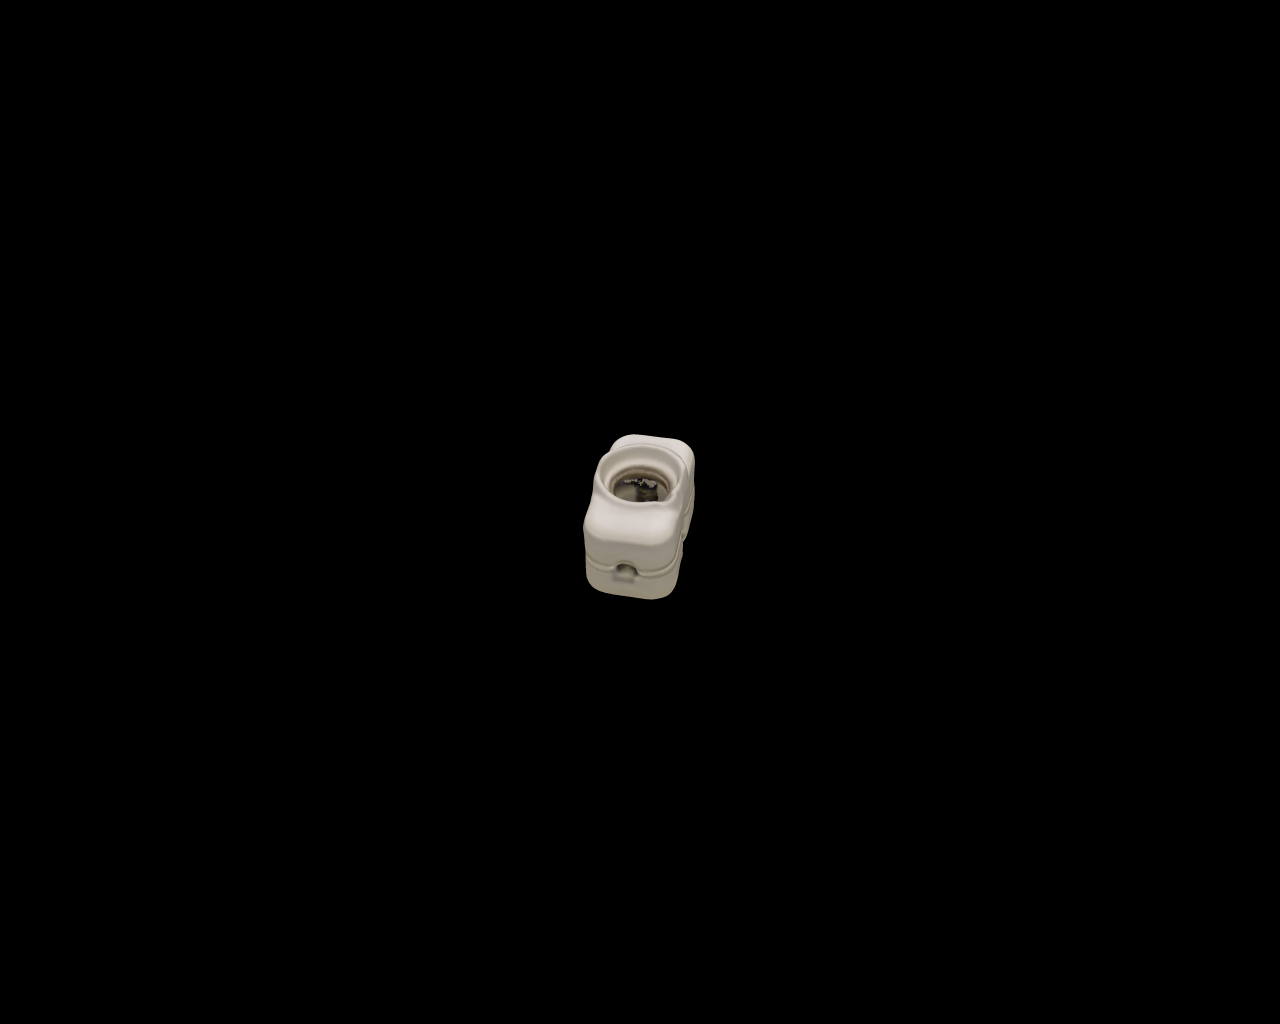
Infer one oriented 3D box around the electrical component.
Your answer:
[{"bbox_3d":[0.001,-0.003,0.650,0.054,0.059,0.095,8,44,9],"label":"electrical component"}]
